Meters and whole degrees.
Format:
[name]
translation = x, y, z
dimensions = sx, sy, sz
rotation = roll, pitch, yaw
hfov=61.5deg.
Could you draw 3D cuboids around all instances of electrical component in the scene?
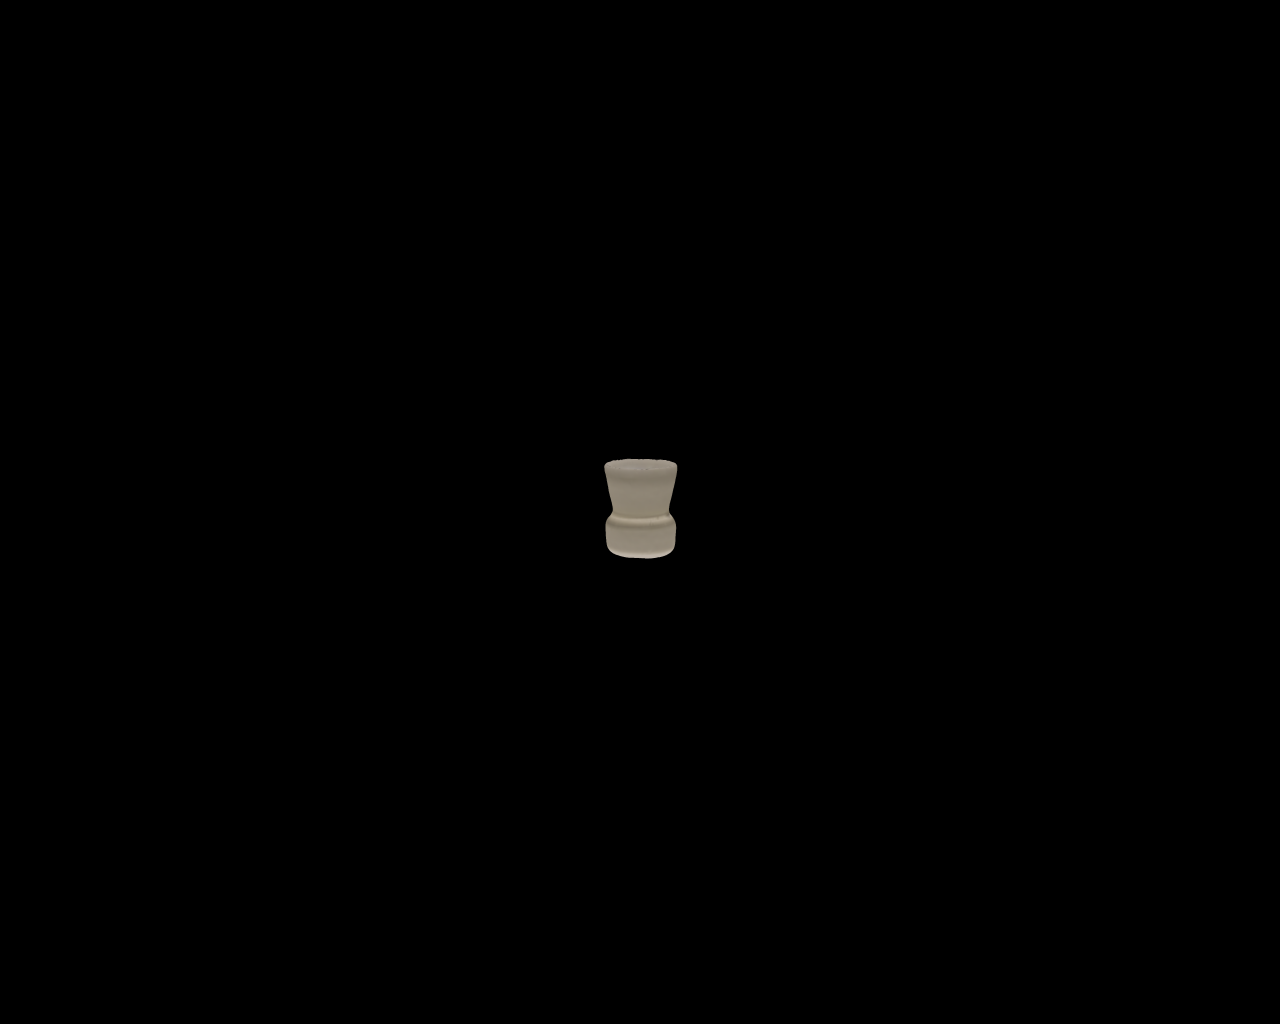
[electrical component]
translation = 0.001, -0.003, 0.650
dimensions = 0.045, 0.055, 0.045
rotation = 0, 12, 0
